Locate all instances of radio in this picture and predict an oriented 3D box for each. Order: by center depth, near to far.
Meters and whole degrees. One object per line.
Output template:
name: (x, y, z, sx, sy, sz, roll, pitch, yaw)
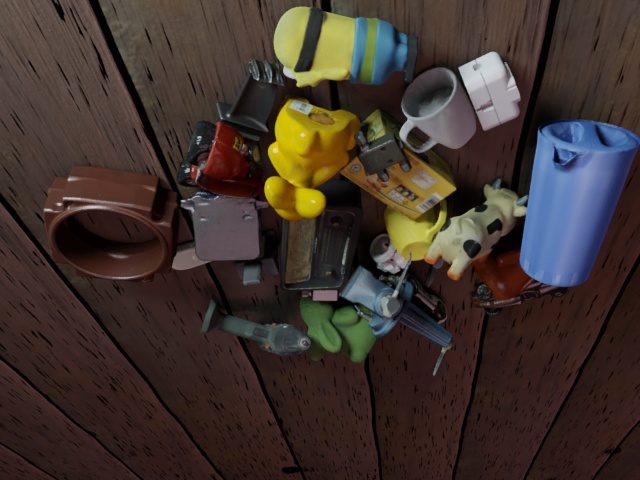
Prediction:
radio: (-0.002, -0.003, 0.945, 0.131, 0.073, 0.229, 2, 139, -5)

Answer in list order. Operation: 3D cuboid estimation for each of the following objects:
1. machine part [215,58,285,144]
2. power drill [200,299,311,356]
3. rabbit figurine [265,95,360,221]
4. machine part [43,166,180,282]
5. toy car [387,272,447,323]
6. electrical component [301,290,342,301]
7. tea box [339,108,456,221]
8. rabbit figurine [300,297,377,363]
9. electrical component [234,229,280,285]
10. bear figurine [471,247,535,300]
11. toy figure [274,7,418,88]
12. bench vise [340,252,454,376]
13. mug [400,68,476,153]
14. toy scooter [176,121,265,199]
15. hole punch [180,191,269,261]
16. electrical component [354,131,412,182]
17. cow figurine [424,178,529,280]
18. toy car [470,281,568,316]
machine part: (-0.096, -0.190, 0.750, 0.084, 0.039, 0.139, 21, 141, -19)
power drill: (-0.136, 0.181, 1.096, 0.207, 0.086, 0.232, 13, 168, -12)
rabbit figurine: (-0.020, -0.093, 0.758, 0.122, 0.162, 0.173, 16, 127, -9)
machine part: (-0.342, -0.018, 0.897, 0.201, 0.087, 0.200, 8, 138, -11)
toy car: (0.194, 0.125, 1.119, 0.073, 0.056, 0.201, -25, 133, 32)
electrical component: (0.012, 0.091, 1.058, 0.102, 0.078, 0.045, 3, 111, 1)
tea box: (0.118, -0.112, 0.832, 0.169, 0.068, 0.098, 32, 127, -31)
rabbit figurine: (0.024, 0.175, 1.113, 0.170, 0.159, 0.121, 32, 139, -14)
electrical component: (-0.111, 0.040, 0.953, 0.075, 0.119, 0.047, -11, 138, 5)
bear figurine: (0.381, 0.019, 0.988, 0.196, 0.132, 0.120, -38, 131, 10)
toy figure: (0.033, -0.241, 0.673, 0.180, 0.082, 0.089, 4, 120, 3)
bench vise: (0.149, 0.130, 0.967, 0.240, 0.129, 0.223, 34, 164, -7)
mug: (0.169, -0.167, 0.756, 0.107, 0.081, 0.109, 31, 98, -43)
toy scooter: (-0.134, -0.108, 0.799, 0.135, 0.075, 0.184, 16, 159, -18)
hole punch: (-0.153, -0.033, 0.906, 0.142, 0.092, 0.115, 1, 112, 0)
electrical component: (0.088, -0.122, 0.753, 0.063, 0.021, 0.094, -24, 131, 20)
cow figurine: (0.267, -0.024, 0.888, 0.195, 0.086, 0.127, -22, 144, -42)
toy car: (0.418, 0.108, 1.119, 0.202, 0.053, 0.089, -21, 139, 17)
